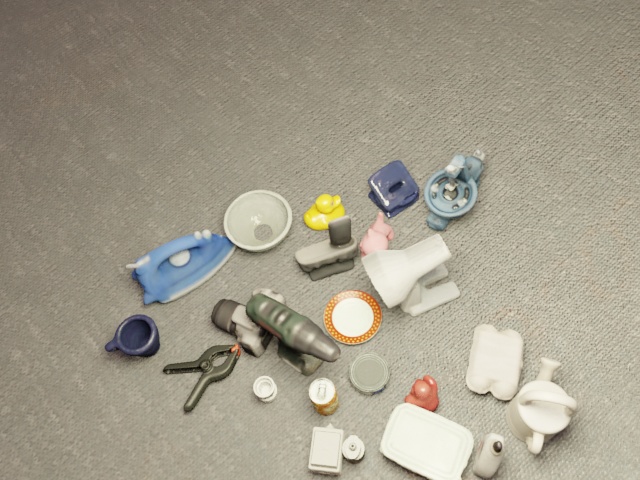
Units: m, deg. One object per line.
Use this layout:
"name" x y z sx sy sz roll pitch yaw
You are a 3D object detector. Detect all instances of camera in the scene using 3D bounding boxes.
"camera" -0.163 0.164 1.268 0.136 0.101 0.143 21 65 16

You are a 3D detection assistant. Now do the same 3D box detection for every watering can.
"watering can" 0.417 0.308 1.076 0.101 0.194 0.173 -6 61 3

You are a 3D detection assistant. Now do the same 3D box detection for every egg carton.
"egg carton" 0.363 0.252 1.185 0.107 0.069 0.150 11 63 12

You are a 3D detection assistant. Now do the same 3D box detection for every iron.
"iron" -0.319 0.036 1.330 0.258 0.141 0.118 -30 62 -11

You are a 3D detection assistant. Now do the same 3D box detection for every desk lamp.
"desk lamp" 0.195 0.075 1.216 0.203 0.214 0.117 -22 61 -7

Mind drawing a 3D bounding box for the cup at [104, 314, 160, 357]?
"cup" -0.402 0.227 1.260 0.118 0.095 0.091 -24 62 -8

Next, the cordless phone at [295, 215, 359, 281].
"cordless phone" 0.012 0.005 1.290 0.147 0.185 0.094 -22 61 -6

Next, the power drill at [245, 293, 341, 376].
"power drill" -0.046 0.203 1.173 0.229 0.209 0.076 31 68 20

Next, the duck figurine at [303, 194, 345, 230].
"duck figurine" 0.008 -0.076 1.391 0.104 0.086 0.077 -21 61 -6

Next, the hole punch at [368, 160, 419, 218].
"hole punch" 0.182 -0.126 1.399 0.109 0.091 0.101 -34 63 -13

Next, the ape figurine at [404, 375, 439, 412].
"ape figurine" 0.207 0.309 1.156 0.078 0.092 0.076 -25 62 -8

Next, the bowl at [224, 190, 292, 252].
"bowl" -0.145 -0.035 1.390 0.167 0.075 0.167 -2 61 4

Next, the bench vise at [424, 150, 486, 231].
"bench vise" 0.311 -0.149 1.325 0.121 0.220 0.207 15 64 14

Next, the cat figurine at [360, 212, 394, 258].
"cat figurine" 0.130 -0.004 1.321 0.067 0.118 0.128 11 63 12

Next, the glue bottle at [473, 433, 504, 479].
"glue bottle" 0.316 0.390 1.054 0.037 0.173 0.078 15 64 14
